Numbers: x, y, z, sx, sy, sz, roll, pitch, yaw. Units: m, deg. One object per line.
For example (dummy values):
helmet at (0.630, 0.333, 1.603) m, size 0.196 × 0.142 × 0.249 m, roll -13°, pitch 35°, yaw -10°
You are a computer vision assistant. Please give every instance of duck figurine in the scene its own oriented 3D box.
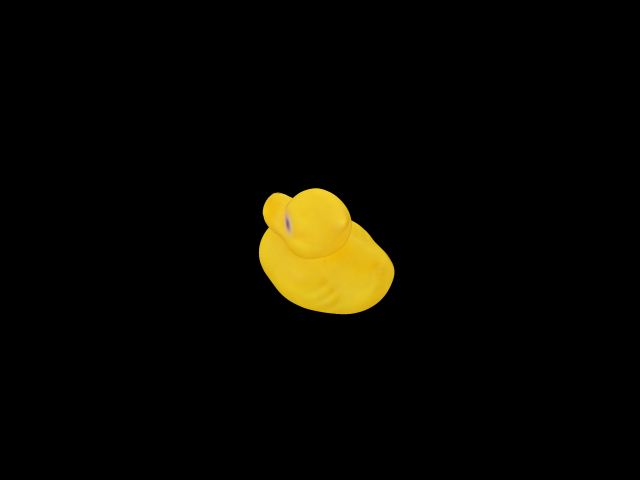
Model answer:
duck figurine at (0.004, 0.001, 0.400) m, size 0.104 × 0.086 × 0.077 m, roll 25°, pitch 63°, yaw 14°
